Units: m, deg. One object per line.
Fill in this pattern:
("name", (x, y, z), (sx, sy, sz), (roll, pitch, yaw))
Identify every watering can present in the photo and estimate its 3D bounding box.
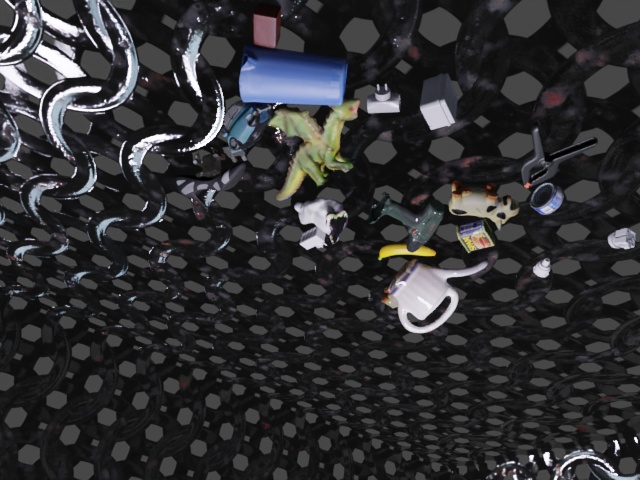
("watering can", (0.377, 0.147, 1.733), (0.225, 0.104, 0.346), (40, 97, 8))

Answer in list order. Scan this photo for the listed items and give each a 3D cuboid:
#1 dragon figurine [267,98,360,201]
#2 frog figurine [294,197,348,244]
("dragon figurine", (-0.043, -0.258, 1.401), (0.406, 0.125, 0.240), (-23, 112, 35))
("frog figurine", (0.005, -0.081, 1.608), (0.161, 0.123, 0.135), (32, 167, 38))
